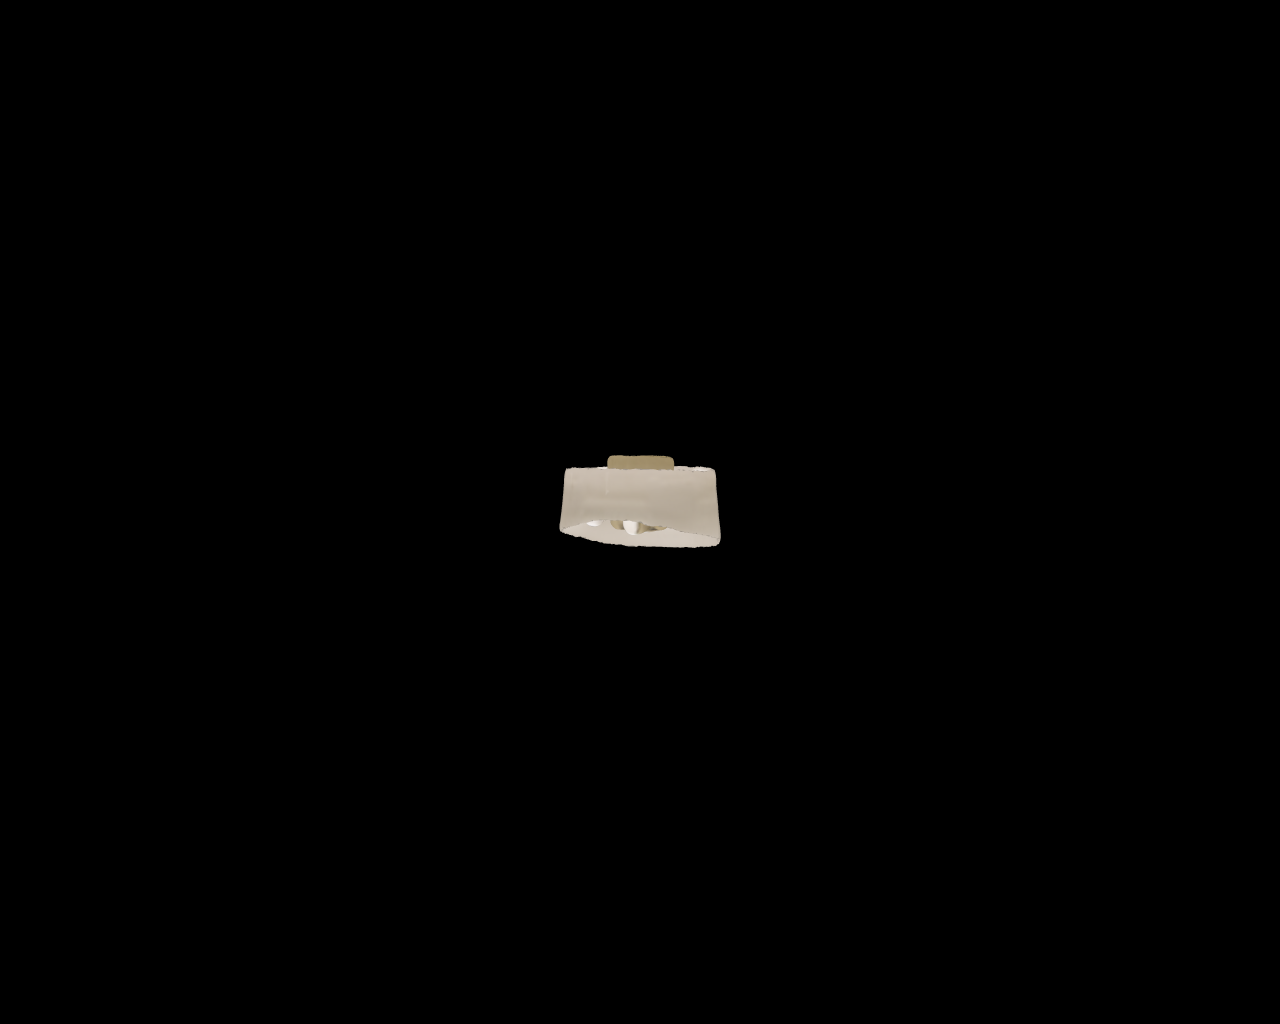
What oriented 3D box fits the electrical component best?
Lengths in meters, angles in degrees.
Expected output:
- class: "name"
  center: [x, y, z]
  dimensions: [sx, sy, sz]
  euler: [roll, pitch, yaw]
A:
- class: "electrical component"
  center: [0.001, -0.003, 0.650]
  dimensions: [0.099, 0.064, 0.099]
  euler: [0, 4, 0]
